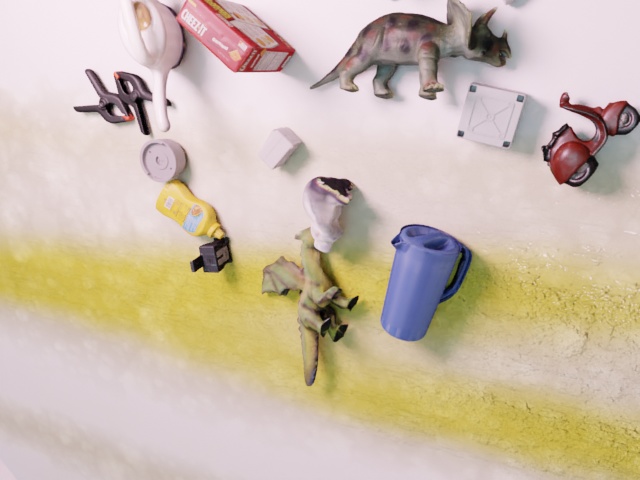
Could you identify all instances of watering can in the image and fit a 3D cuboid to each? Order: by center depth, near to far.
[{"bbox_3d":[-0.365,-0.415,1.139,0.104,0.227,0.344,-10,104,5],"label":"watering can"}]

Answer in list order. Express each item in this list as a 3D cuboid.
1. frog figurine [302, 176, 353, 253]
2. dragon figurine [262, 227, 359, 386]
[{"bbox_3d":[0.004,-0.058,1.155,0.122,0.140,0.156,13,119,-23],"label":"frog figurine"},{"bbox_3d":[-0.048,0.148,1.274,0.245,0.123,0.404,34,115,27],"label":"dragon figurine"}]
